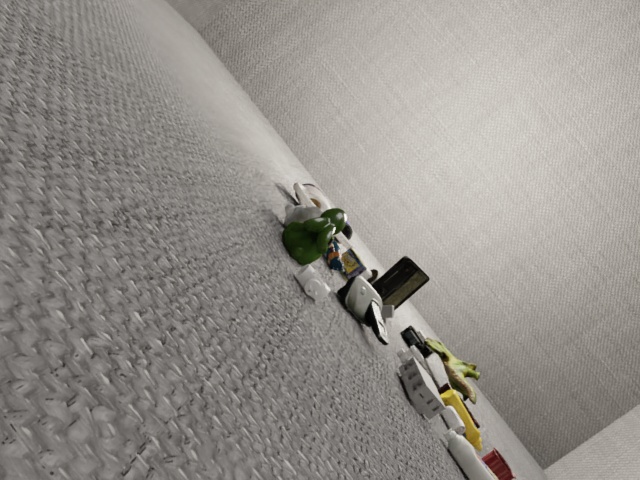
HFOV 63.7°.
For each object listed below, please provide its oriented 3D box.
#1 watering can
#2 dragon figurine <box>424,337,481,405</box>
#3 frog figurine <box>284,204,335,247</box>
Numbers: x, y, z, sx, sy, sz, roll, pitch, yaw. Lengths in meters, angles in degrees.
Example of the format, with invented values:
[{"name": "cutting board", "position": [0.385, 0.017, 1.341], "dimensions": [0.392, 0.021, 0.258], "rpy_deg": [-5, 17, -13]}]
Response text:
[{"name": "watering can", "position": [0.006, -0.101, 2.013], "dimensions": [0.343, 0.103, 0.228], "rpy_deg": [48, 8, -22]}, {"name": "dragon figurine", "position": [0.481, 0.471, 1.943], "dimensions": [0.244, 0.122, 0.410], "rpy_deg": [40, 6, 9]}, {"name": "frog figurine", "position": [-0.034, -0.040, 1.473], "dimensions": [0.162, 0.123, 0.134], "rpy_deg": [46, -32, 42]}]
